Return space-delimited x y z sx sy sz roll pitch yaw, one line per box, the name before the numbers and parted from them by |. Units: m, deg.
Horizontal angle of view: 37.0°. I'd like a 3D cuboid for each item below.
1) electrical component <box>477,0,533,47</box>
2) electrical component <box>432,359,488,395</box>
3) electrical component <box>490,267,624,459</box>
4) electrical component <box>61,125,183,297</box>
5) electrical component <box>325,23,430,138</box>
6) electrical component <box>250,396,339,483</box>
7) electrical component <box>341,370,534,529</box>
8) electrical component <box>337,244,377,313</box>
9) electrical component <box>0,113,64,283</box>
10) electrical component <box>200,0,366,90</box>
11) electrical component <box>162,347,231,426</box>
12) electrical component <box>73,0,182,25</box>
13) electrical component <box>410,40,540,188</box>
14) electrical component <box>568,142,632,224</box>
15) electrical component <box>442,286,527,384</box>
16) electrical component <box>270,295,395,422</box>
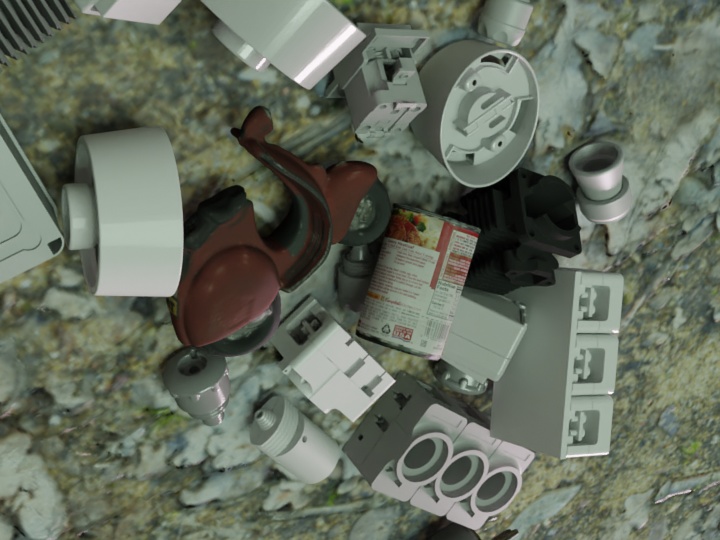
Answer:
electrical component | 0.109 -0.194 0.774 0.035 0.035 0.061 8 110 -34
electrical component | 0.093 0.072 0.915 0.048 0.048 0.062 12 102 -35
electrical component | 0.166 0.073 0.898 0.062 0.089 0.150 3 93 -33
electrical component | -0.152 -0.035 0.667 0.060 0.108 0.108 -5 119 -22
electrical component | 0.014 -0.127 0.729 0.042 0.063 0.081 -4 160 -28
electrical component | -0.057 0.134 0.861 0.043 0.043 0.081 -45 130 -1
electrical component | 0.073 0.163 0.944 0.150 0.062 0.089 30 99 -39
electrical component | 0.000 0.000 0.823 0.035 0.035 0.061 -13 120 -24
electrical component | -0.234 -0.050 0.634 0.078 0.057 0.113 -27 128 -7
electrical component | -0.056 -0.156 0.654 0.060 0.108 0.108 -48 130 10
electrical component | -0.117 0.090 0.800 0.048 0.048 0.062 -27 134 -15
electrical component | -0.114 -0.183 0.592 0.096 0.061 0.062 -31 172 27
electrical component | 0.086 -0.116 0.786 0.099 0.064 0.099 -15 124 -23
electrical component | 0.201 -0.072 0.894 0.045 0.045 0.055 -33 129 -11
electrical component | 0.078 0.042 0.860 0.096 0.061 0.061 26 105 1
electrical component | -0.025 0.073 0.840 0.056 0.050 0.089 -44 130 -1
